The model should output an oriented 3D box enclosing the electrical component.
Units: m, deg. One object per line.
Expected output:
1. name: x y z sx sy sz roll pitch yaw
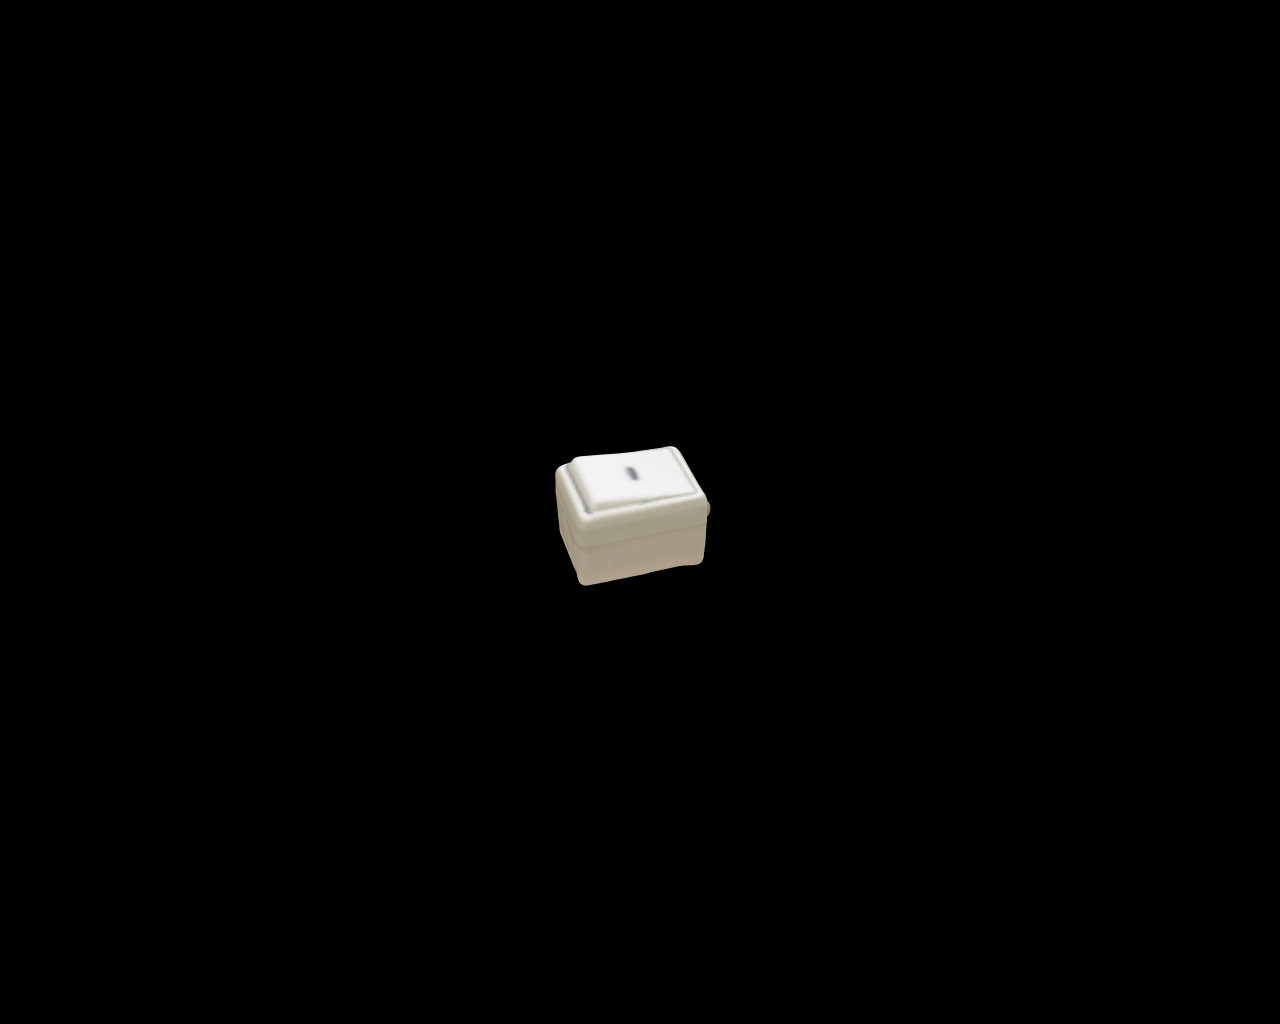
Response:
1. electrical component: 0.001 -0.003 0.650 0.096 0.061 0.062 -11 39 -13
